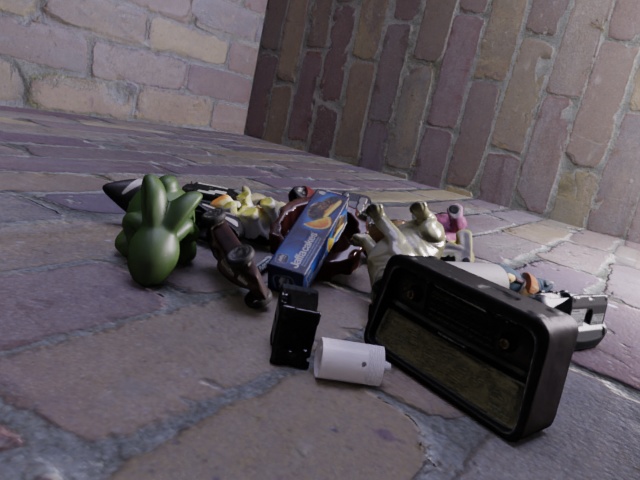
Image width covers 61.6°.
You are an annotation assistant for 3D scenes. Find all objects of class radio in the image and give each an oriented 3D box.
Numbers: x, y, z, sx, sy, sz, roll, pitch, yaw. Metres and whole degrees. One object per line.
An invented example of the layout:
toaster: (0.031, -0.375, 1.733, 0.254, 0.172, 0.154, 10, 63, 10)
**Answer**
radio: (0.163, 0.108, 0.616, 0.073, 0.131, 0.230, 3, 16, -42)

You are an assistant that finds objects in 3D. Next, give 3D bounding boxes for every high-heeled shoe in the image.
high-heeled shoe: (-0.257, -0.044, 0.948, 0.249, 0.086, 0.145, 14, 10, -24)

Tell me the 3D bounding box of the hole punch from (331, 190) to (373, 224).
hole punch: (0.060, -0.045, 1.287, 0.142, 0.092, 0.116, 13, 45, -6)

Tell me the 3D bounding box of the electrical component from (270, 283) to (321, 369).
electrical component: (-0.030, 0.091, 0.634, 0.048, 0.074, 0.119, 12, 17, -8)

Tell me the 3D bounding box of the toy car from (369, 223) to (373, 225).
toy car: (0.169, -0.001, 1.230, 0.074, 0.056, 0.201, 31, 23, 37)

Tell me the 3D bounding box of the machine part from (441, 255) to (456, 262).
machine part: (0.188, 0.045, 1.008, 0.139, 0.039, 0.084, -1, -11, 21)

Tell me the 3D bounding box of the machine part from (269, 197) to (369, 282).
machine part: (-0.002, -0.003, 0.944, 0.179, 0.056, 0.179, 2, 41, -2)

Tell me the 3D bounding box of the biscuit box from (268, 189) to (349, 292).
biscuit box: (-0.015, 0.002, 0.853, 0.063, 0.059, 0.203, 17, 45, 13)

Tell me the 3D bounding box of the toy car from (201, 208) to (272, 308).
toy car: (-0.125, 0.025, 0.767, 0.053, 0.089, 0.202, -24, 34, -14)

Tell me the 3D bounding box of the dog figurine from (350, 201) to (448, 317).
dog figurine: (0.142, 0.049, 0.818, 0.172, 0.121, 0.191, -5, 52, -11)

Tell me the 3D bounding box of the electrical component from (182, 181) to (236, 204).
electrical component: (-0.251, -0.088, 1.202, 0.115, 0.058, 0.134, 10, 14, -3)

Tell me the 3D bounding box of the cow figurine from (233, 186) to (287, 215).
cow figurine: (-0.114, -0.053, 1.138, 0.127, 0.085, 0.195, 11, 13, -33)

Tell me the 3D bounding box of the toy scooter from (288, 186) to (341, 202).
toy scooter: (0.022, -0.056, 1.179, 0.135, 0.075, 0.184, -4, 46, -35)

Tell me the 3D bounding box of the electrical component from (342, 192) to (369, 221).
electrical component: (0.072, -0.047, 1.080, 0.078, 0.102, 0.045, 11, 55, -2)

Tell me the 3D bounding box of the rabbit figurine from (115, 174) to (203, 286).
rabbit figurine: (-0.221, -0.010, 0.766, 0.121, 0.159, 0.170, 18, 26, -20)

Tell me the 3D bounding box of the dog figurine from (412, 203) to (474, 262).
dog figurine: (0.267, 0.014, 1.157, 0.109, 0.191, 0.219, -13, -21, 11)

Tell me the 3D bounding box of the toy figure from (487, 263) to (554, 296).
toy figure: (0.392, 0.086, 1.075, 0.154, 0.057, 0.064, 15, 19, -8)

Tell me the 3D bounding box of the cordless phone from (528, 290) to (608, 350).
cordless phone: (0.372, 0.120, 0.914, 0.146, 0.088, 0.184, 2, 6, -35)

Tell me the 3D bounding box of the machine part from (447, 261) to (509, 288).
machine part: (0.247, 0.075, 0.938, 0.243, 0.079, 0.079, 2, 17, -32)

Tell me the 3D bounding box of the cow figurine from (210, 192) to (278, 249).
cow figurine: (-0.145, -0.039, 1.046, 0.068, 0.098, 0.168, -37, 34, -30)
